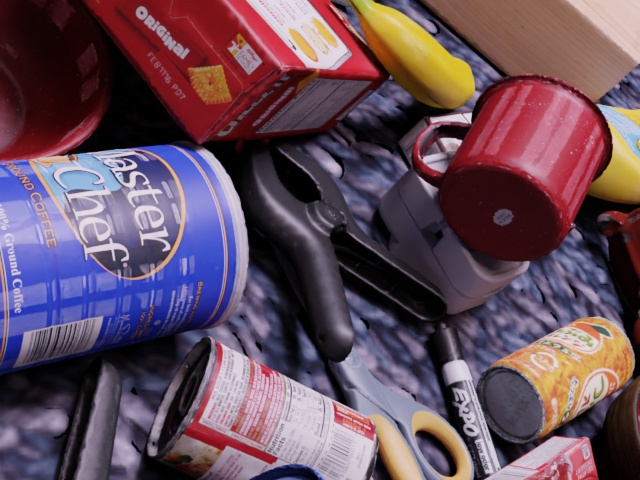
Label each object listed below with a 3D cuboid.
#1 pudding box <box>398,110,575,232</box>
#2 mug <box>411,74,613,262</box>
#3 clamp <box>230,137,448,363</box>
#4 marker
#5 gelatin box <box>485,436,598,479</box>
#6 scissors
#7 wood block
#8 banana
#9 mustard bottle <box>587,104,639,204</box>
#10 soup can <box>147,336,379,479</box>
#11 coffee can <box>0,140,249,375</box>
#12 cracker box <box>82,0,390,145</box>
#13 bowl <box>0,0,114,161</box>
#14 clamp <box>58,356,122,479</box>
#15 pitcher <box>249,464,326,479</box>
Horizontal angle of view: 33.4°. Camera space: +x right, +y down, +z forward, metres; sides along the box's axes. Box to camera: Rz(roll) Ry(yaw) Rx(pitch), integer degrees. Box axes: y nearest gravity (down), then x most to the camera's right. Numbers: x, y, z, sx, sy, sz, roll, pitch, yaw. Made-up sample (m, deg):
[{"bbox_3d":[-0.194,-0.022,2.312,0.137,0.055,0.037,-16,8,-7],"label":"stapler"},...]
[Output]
[{"bbox_3d":[0.121,-0.040,0.772,0.089,0.039,0.113,-12,70,-40],"label":"pudding box"},{"bbox_3d":[0.113,-0.045,0.659,0.117,0.093,0.081,19,49,18],"label":"mug"},{"bbox_3d":[-0.004,0.001,0.651,0.171,0.039,0.120,45,27,11],"label":"clamp"},{"bbox_3d":[0.092,0.107,0.665,0.020,0.020,0.121,2,59,-32],"label":"marker"},{"bbox_3d":[0.132,0.165,0.627,0.089,0.030,0.073,-19,97,-39],"label":"gelatin box"},{"bbox_3d":[0.033,0.081,0.647,0.096,0.016,0.202,6,52,-38],"label":"scissors"},{"bbox_3d":[0.166,-0.205,0.877,0.206,0.091,0.090,40,46,-4],"label":"wood block"},{"bbox_3d":[0.077,-0.125,0.747,0.197,0.037,0.069,21,49,-62],"label":"banana"},{"bbox_3d":[0.236,-0.068,0.838,0.191,0.058,0.096,0,45,-40],"label":"mustard bottle"},{"bbox_3d":[-0.029,0.102,0.555,0.102,0.069,0.068,28,49,-15],"label":"soup can"},{"bbox_3d":[-0.122,0.007,0.534,0.140,0.103,0.103,-11,67,-37],"label":"coffee can"},{"bbox_3d":[-0.058,-0.140,0.642,0.164,0.072,0.213,51,19,6],"label":"cracker box"},{"bbox_3d":[-0.198,-0.094,0.584,0.162,0.055,0.162,17,52,-23],"label":"bowl"},{"bbox_3d":[-0.121,0.155,0.479,0.164,0.036,0.210,-23,77,-42],"label":"clamp"},{"bbox_3d":[0.033,0.216,0.470,0.242,0.145,0.149,44,49,-17],"label":"pitcher"}]
